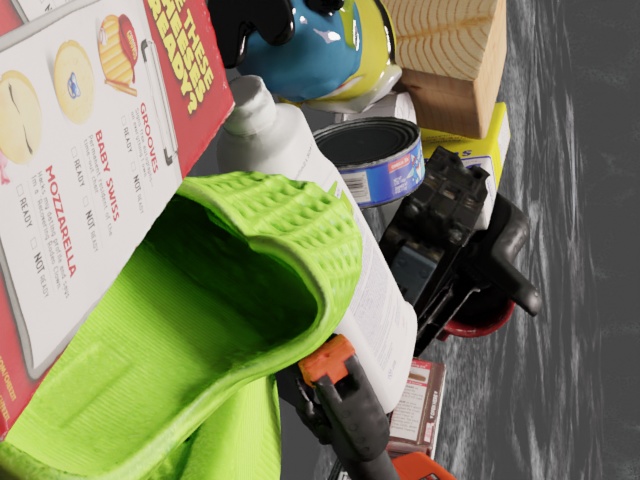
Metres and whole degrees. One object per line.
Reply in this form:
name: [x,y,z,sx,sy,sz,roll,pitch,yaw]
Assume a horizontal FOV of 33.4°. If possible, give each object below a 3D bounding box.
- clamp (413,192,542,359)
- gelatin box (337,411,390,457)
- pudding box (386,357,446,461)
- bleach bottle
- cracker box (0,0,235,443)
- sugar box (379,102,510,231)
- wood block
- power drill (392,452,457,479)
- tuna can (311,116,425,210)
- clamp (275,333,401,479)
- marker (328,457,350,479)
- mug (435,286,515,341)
clamp: [0.124,0.031,0.907,0.036,0.165,0.209,45,33,-16]
gelatin box: [0.030,0.114,0.789,0.089,0.030,0.073,-71,152,-46]
pudding box: [0.070,0.162,0.847,0.090,0.039,0.113,-73,173,-48]
bleach bottle: [-0.004,0.001,0.659,0.102,0.068,0.250,-75,152,-42]
cracker box: [-0.109,-0.066,0.348,0.213,0.072,0.164,-67,150,-54]
sugar box: [0.117,-0.068,0.974,0.176,0.093,0.048,-63,144,-56]
wood block: [0.098,-0.152,0.865,0.206,0.091,0.090,32,72,-78]
power drill: [0.086,0.252,0.778,0.185,0.057,0.187,30,-40,59]
tuna can: [0.027,-0.052,0.721,0.086,0.086,0.034,-61,144,-57]
clamp: [0.014,0.101,0.585,0.039,0.120,0.171,-41,166,-12]
marker: [0.018,0.154,0.713,0.121,0.020,0.020,-64,150,-22]
mug: [0.145,0.049,1.069,0.081,0.093,0.117,-59,173,-66]
